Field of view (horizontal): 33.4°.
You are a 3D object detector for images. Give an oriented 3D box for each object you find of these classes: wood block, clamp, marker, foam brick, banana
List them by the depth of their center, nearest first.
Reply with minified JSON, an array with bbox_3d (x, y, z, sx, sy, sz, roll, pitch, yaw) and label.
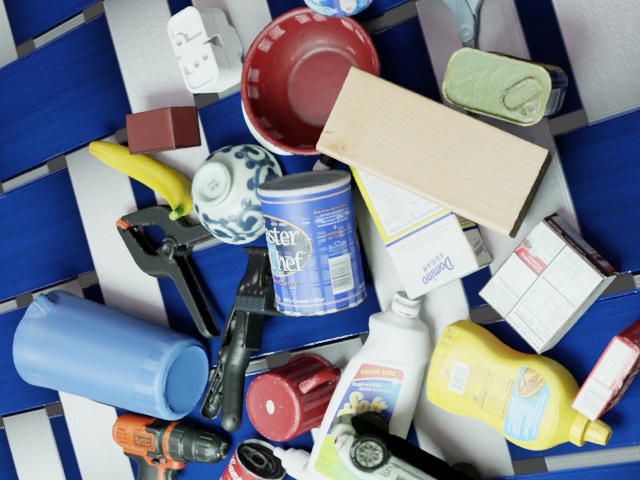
[{"bbox_3d":[0.114,-0.085,1.052,0.206,0.090,0.091,25,95,14],"label":"wood block"},{"bbox_3d":[-0.009,-0.064,1.226,0.020,0.020,0.121,43,119,22],"label":"marker"},{"bbox_3d":[-0.102,0.148,1.279,0.120,0.039,0.171,20,97,64],"label":"clamp"},{"bbox_3d":[-0.194,-0.136,1.324,0.078,0.052,0.051,-4,95,34],"label":"foam brick"},{"bbox_3d":[-0.211,-0.080,1.336,0.198,0.069,0.037,34,106,37],"label":"banana"},{"bbox_3d":[-0.179,0.023,1.344,0.210,0.036,0.164,17,97,33],"label":"clamp"}]

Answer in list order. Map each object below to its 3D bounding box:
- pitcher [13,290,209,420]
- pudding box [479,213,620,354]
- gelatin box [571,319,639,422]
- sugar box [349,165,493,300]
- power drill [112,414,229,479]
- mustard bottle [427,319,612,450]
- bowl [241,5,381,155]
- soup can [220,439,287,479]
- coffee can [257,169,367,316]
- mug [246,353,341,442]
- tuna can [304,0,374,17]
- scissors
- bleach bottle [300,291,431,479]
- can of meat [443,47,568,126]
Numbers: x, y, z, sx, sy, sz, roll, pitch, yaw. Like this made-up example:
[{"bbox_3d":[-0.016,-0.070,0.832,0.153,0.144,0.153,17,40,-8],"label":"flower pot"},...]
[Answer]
[{"bbox_3d":[-0.265,0.160,1.390,0.243,0.149,0.145,12,90,30],"label":"pitcher"},{"bbox_3d":[0.227,0.044,1.066,0.090,0.039,0.114,46,122,20],"label":"pudding box"},{"bbox_3d":[0.284,0.124,1.017,0.030,0.073,0.089,36,116,24],"label":"gelatin box"},{"bbox_3d":[0.104,-0.035,1.135,0.093,0.048,0.176,-27,85,33],"label":"sugar box"},{"bbox_3d":[-0.193,0.326,1.401,0.185,0.057,0.188,4,98,35],"label":"power drill"},{"bbox_3d":[0.205,0.159,1.088,0.192,0.058,0.096,24,111,30],"label":"mustard bottle"},{"bbox_3d":[-0.003,-0.170,1.166,0.162,0.055,0.162,-1,88,20],"label":"bowl"},{"bbox_3d":[-0.091,0.305,1.317,0.068,0.068,0.102,41,119,23],"label":"soup can"},{"bbox_3d":[-0.008,0.001,1.174,0.103,0.102,0.140,1,106,35],"label":"coffee can"},{"bbox_3d":[-0.024,0.180,1.239,0.117,0.081,0.093,-36,77,34],"label":"mug"},{"bbox_3d":[0.020,-0.277,1.130,0.086,0.086,0.034,33,159,27],"label":"tuna can"},{"bbox_3d":[0.137,-0.224,1.098,0.096,0.016,0.202,20,109,32],"label":"scissors"},{"bbox_3d":[0.058,0.173,1.192,0.103,0.068,0.251,22,108,23],"label":"bleach bottle"},{"bbox_3d":[0.181,-0.149,1.029,0.102,0.083,0.057,19,107,23],"label":"can of meat"}]
